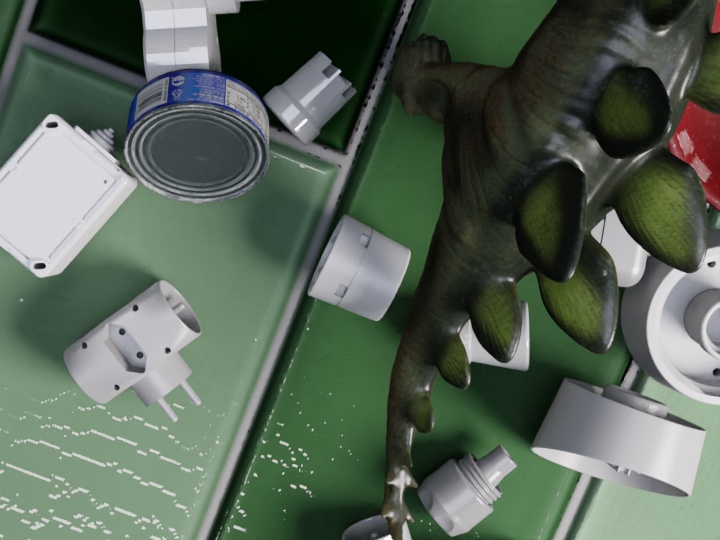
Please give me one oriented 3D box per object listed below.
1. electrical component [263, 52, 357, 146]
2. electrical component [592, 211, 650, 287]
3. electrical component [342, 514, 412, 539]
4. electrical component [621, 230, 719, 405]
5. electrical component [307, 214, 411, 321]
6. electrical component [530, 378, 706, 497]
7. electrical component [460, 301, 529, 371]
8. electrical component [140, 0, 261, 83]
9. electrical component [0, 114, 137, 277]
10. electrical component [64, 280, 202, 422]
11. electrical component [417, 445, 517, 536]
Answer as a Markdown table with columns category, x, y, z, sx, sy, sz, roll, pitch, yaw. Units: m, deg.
| category | x | y | z | sx | sy | sz | roll | pitch | yaw |
| --- | --- | --- | --- | --- | --- | --- | --- | --- | --- |
| electrical component | -0.030 | -0.106 | 0.663 | 0.046 | 0.040 | 0.040 | -43 | 95 | 1 |
| electrical component | 0.152 | -0.040 | 0.660 | 0.059 | 0.053 | 0.095 | 8 | 98 | 0 |
| electrical component | 0.002 | 0.208 | 0.703 | 0.079 | 0.043 | 0.077 | -15 | 97 | 3 |
| electrical component | 0.222 | 0.031 | 0.665 | 0.108 | 0.060 | 0.108 | 0 | 98 | 1 |
| electrical component | 0.000 | 0.000 | 0.669 | 0.047 | 0.055 | 0.055 | 25 | 98 | -6 |
| electrical component | 0.160 | 0.106 | 0.661 | 0.099 | 0.099 | 0.064 | 19 | 92 | -1 |
| electrical component | 0.073 | 0.042 | 0.681 | 0.065 | 0.044 | 0.044 | -1 | 98 | 6 |
| electrical component | -0.092 | -0.172 | 0.647 | 0.074 | 0.052 | 0.138 | -3 | 99 | 1 |
| electrical component | -0.184 | -0.050 | 0.666 | 0.062 | 0.061 | 0.096 | 41 | 89 | -5 |
| electrical component | -0.134 | 0.060 | 0.685 | 0.077 | 0.043 | 0.079 | -36 | 96 | 6 |
| electrical component | 0.072 | 0.138 | 0.692 | 0.062 | 0.043 | 0.043 | -40 | 95 | 5 |
